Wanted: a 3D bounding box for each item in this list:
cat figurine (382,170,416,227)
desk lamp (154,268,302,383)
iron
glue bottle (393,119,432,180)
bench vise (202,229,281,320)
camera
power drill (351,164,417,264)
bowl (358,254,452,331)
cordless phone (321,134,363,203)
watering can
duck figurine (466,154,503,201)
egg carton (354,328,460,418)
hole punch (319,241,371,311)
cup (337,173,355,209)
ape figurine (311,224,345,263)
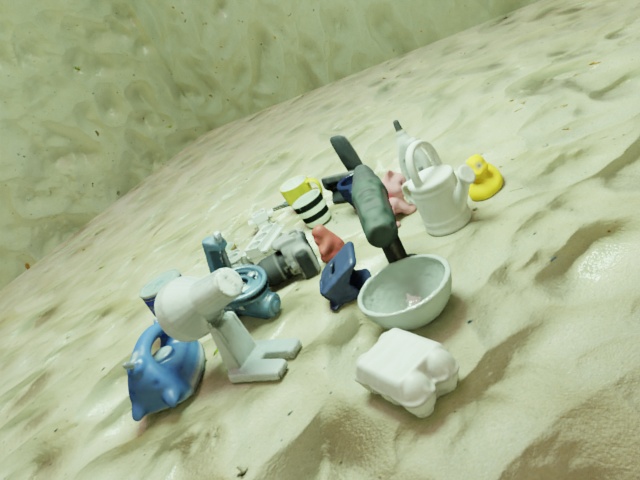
[{"bbox_3d":[0.163,-0.103,1.319,0.067,0.118,0.128,0,36,49],"label":"cat figurine"},{"bbox_3d":[-0.173,0.149,1.045,0.202,0.214,0.118,-12,28,33],"label":"desk lamp"},{"bbox_3d":[-0.312,0.226,1.134,0.118,0.142,0.258,-23,23,12],"label":"iron"},{"bbox_3d":[0.223,-0.223,1.434,0.078,0.173,0.037,-10,29,36],"label":"glue bottle"},{"bbox_3d":[-0.210,0.088,1.209,0.207,0.220,0.121,-19,24,21],"label":"bench vise"},{"bbox_3d":[-0.083,0.039,1.323,0.137,0.101,0.143,-28,23,0],"label":"camera"},{"bbox_3d":[0.121,-0.020,1.074,0.075,0.209,0.229,-25,23,9],"label":"power drill"},{"bbox_3d":[0.151,0.100,0.960,0.167,0.075,0.167,-24,23,11],"label":"bowl"},{"bbox_3d":[0.058,-0.201,1.559,0.147,0.185,0.094,-8,30,39],"label":"cordless phone"},{"bbox_3d":[0.236,-0.115,1.162,0.172,0.194,0.101,-14,27,30],"label":"watering can"},{"bbox_3d":[0.348,-0.146,1.241,0.077,0.086,0.105,-8,30,40],"label":"duck figurine"},{"bbox_3d":[0.122,0.186,0.816,0.107,0.069,0.149,-39,25,-24],"label":"egg carton"},{"bbox_3d":[0.042,0.069,1.129,0.101,0.091,0.108,-24,23,10],"label":"hole punch"},{"bbox_3d":[0.100,-0.111,1.438,0.091,0.095,0.118,-22,24,16],"label":"cup"},{"bbox_3d":[0.012,0.005,1.298,0.076,0.092,0.078,-16,26,27],"label":"ape figurine"}]
